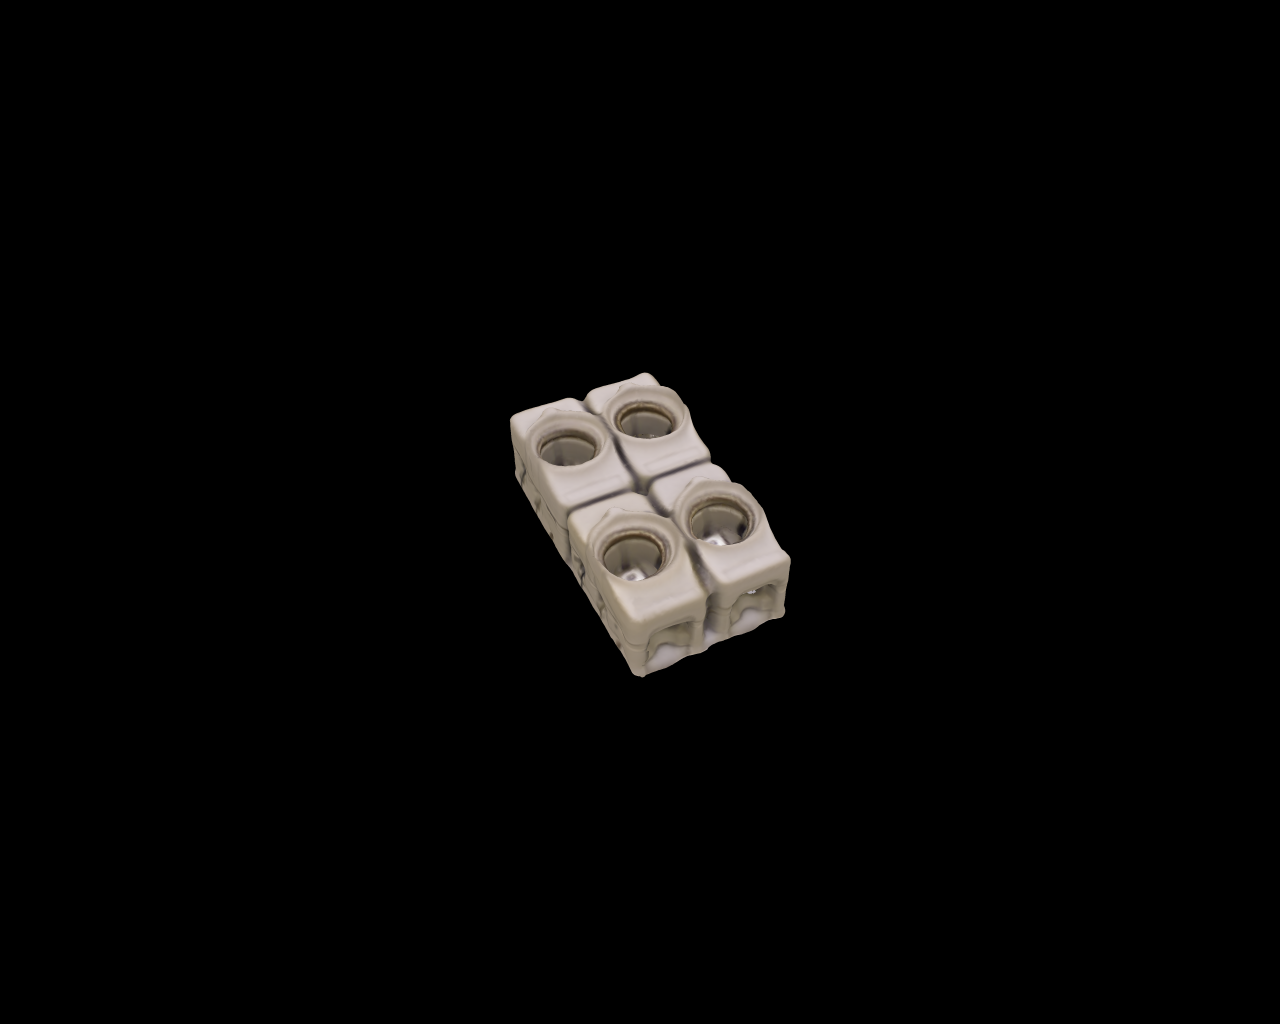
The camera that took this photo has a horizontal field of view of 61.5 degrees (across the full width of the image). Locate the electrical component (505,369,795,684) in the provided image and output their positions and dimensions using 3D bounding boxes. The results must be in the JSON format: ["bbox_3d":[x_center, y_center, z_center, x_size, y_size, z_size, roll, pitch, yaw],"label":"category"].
[{"bbox_3d":[0.001,-0.003,0.650,0.105,0.060,0.186,-20,50,-17],"label":"electrical component"}]
